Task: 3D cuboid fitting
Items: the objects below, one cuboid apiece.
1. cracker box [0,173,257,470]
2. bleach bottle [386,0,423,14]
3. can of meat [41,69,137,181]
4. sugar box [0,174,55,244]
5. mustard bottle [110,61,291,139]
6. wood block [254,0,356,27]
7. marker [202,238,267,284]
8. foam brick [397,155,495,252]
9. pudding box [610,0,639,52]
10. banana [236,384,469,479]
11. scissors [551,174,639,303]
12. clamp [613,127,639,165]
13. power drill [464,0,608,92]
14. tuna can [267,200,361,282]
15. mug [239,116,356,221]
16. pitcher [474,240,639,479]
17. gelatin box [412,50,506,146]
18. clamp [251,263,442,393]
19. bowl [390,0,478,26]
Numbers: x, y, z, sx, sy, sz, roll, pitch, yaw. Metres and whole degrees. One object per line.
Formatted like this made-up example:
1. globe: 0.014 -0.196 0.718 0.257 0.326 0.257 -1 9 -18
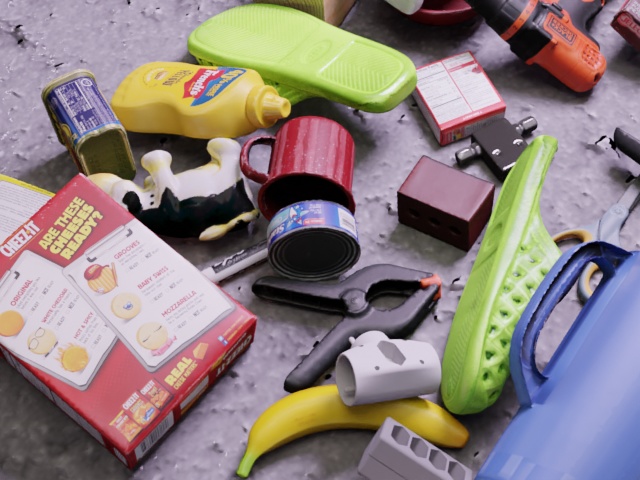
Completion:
1. cracker box: -0.188 0.070 0.936 0.214 0.072 0.164 38 66 12
2. bleach bottle: 0.156 -0.343 1.142 0.250 0.068 0.103 -36 61 -20
3. can of meat: -0.227 -0.104 1.063 0.057 0.102 0.084 -27 60 -14
4. sugar box: -0.310 0.027 1.017 0.093 0.048 0.176 19 64 17
5. mustard bottle: -0.111 -0.138 1.066 0.192 0.058 0.096 10 39 33
6. wood block: 0.012 -0.330 1.199 0.091 0.090 0.206 22 61 18
7. marker: -0.083 0.025 1.011 0.121 0.020 0.020 -27 58 -12
8. foam brick: 0.119 -0.034 1.012 0.078 0.053 0.051 24 61 21
9. pudding box: 0.367 -0.220 1.097 0.113 0.039 0.090 41 66 -3
10. banana: 0.024 0.156 0.906 0.198 0.037 0.069 -9 74 1
11. scissors: 0.287 -0.007 0.999 0.201 0.016 0.096 -33 61 -16
12. clamp: 0.361 -0.041 0.973 0.165 0.036 0.210 -15 76 34
13. power drill: 0.241 -0.267 1.117 0.184 0.057 0.187 37 61 -10
14. tuna can: -0.006 0.001 0.980 0.086 0.086 0.034 -6 54 1
15. mug: -0.020 -0.067 1.020 0.117 0.093 0.081 15 51 -11
16. pitcher: 0.221 0.128 0.845 0.149 0.145 0.242 26 65 35
17. gelatin box: 0.140 -0.147 1.099 0.073 0.030 0.089 -21 57 -7
18. clamp: 0.023 0.058 0.968 0.171 0.039 0.120 -22 63 -13
19. bowl: 0.133 -0.288 1.179 0.162 0.055 0.162 -3 56 4
